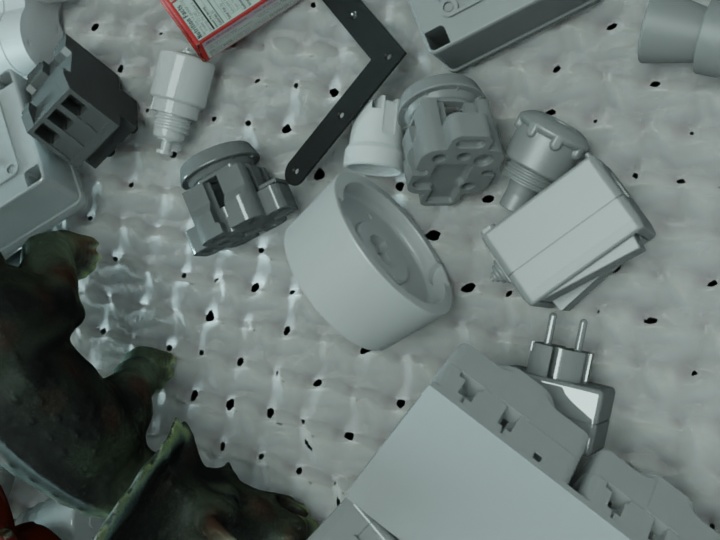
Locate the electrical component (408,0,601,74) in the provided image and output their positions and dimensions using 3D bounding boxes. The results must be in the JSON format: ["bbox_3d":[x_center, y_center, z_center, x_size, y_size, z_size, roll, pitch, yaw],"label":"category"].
[{"bbox_3d":[0.080,-0.197,0.673,0.109,0.056,0.108,-24,78,19],"label":"electrical component"}]

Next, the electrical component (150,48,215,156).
[{"bbox_3d":[-0.130,-0.120,0.764,0.040,0.040,0.078,16,93,23],"label":"electrical component"}]

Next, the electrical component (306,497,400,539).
[{"bbox_3d":[0.003,0.171,0.661,0.061,0.096,0.061,46,103,22],"label":"electrical component"}]

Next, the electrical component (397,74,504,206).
[{"bbox_3d":[0.054,-0.084,0.671,0.058,0.078,0.057,-1,62,-15],"label":"electrical component"}]

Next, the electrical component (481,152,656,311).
[{"bbox_3d":[0.122,-0.014,0.642,0.096,0.062,0.061,-37,74,16],"label":"electrical component"}]

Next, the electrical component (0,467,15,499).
[{"bbox_3d":[-0.303,0.175,0.798,0.062,0.061,0.096,21,95,1],"label":"electrical component"}]

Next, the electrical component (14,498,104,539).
[{"bbox_3d":[-0.223,0.185,0.784,0.078,0.040,0.040,-9,83,22],"label":"electrical component"}]

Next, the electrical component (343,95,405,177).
[{"bbox_3d":[0.011,-0.088,0.705,0.040,0.040,0.046,4,83,23],"label":"electrical component"}]

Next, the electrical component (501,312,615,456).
[{"bbox_3d":[0.118,0.065,0.646,0.066,0.047,0.076,12,91,23],"label":"electrical component"}]

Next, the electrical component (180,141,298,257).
[{"bbox_3d":[-0.088,-0.052,0.734,0.078,0.058,0.057,-26,80,19],"label":"electrical component"}]

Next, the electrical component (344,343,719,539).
[{"bbox_3d":[0.100,0.139,0.607,0.186,0.060,0.105,37,127,6],"label":"electrical component"}]

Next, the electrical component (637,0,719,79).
[{"bbox_3d":[0.196,-0.138,0.628,0.055,0.045,0.045,17,93,22],"label":"electrical component"}]

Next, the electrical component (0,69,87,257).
[{"bbox_3d":[-0.271,-0.073,0.795,0.109,0.056,0.108,-30,64,12],"label":"electrical component"}]

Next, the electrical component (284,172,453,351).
[{"bbox_3d":[0.000,0.000,0.670,0.060,0.108,0.108,-38,74,22],"label":"electrical component"}]

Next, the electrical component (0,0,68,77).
[{"bbox_3d":[-0.241,-0.218,0.810,0.074,0.052,0.138,-6,85,22],"label":"electrical component"}]

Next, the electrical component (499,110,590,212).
[{"bbox_3d":[0.108,-0.064,0.661,0.048,0.048,0.062,33,107,21],"label":"electrical component"}]
